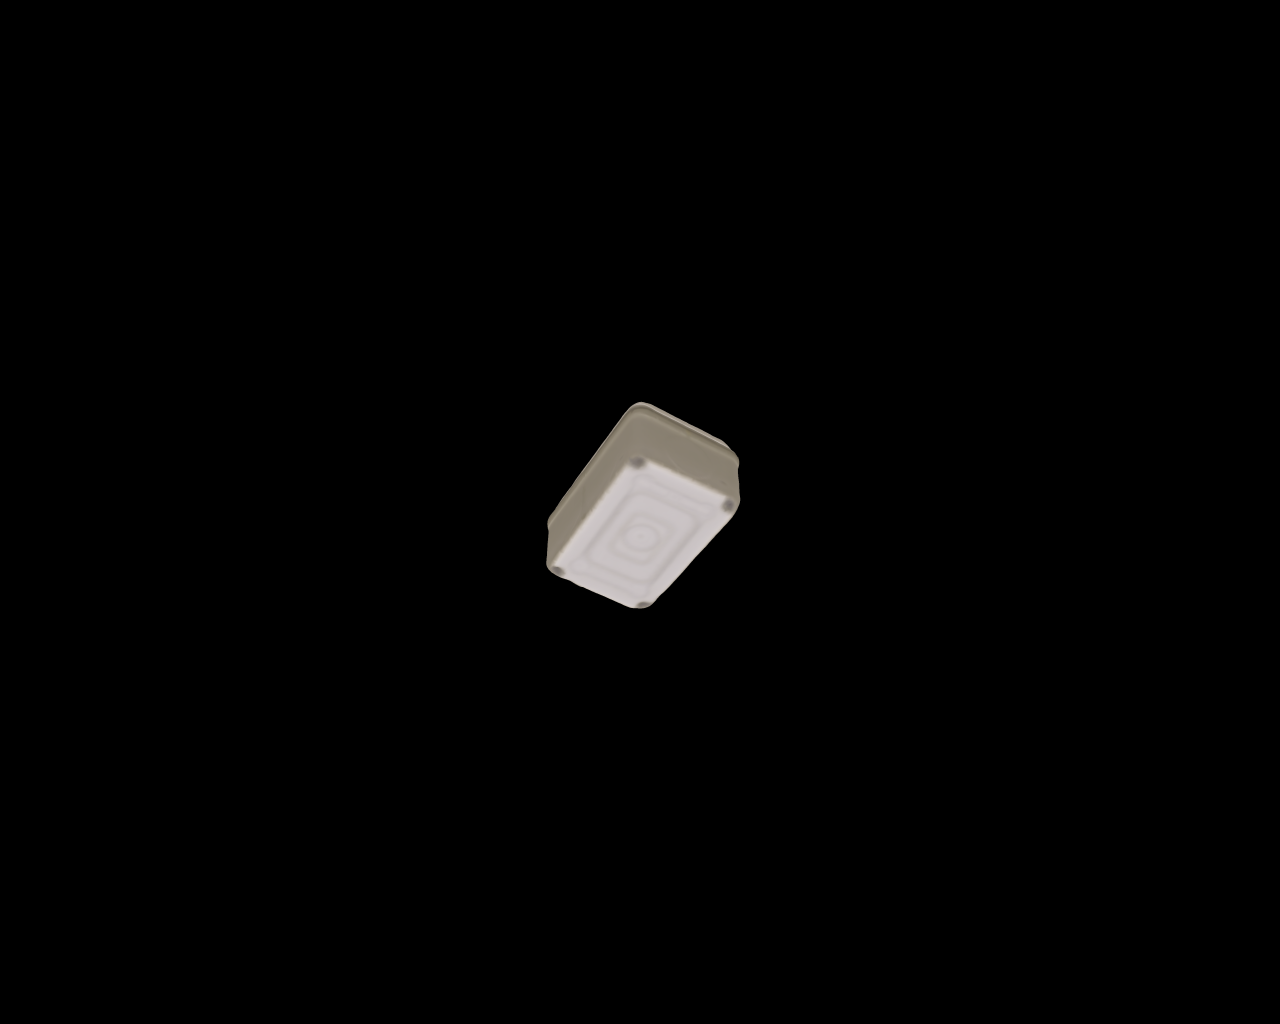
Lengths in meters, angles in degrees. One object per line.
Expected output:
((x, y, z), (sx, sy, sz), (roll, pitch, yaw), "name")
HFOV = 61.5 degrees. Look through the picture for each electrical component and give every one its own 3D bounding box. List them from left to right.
((0.001, -0.003, 0.650), (0.078, 0.057, 0.113), (25, -54, -20), "electrical component")
